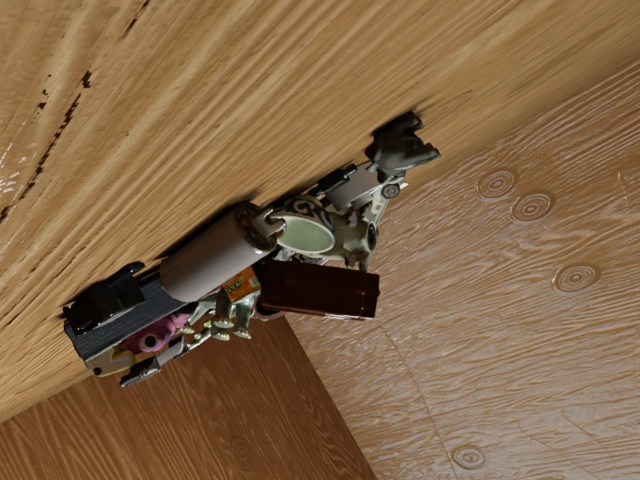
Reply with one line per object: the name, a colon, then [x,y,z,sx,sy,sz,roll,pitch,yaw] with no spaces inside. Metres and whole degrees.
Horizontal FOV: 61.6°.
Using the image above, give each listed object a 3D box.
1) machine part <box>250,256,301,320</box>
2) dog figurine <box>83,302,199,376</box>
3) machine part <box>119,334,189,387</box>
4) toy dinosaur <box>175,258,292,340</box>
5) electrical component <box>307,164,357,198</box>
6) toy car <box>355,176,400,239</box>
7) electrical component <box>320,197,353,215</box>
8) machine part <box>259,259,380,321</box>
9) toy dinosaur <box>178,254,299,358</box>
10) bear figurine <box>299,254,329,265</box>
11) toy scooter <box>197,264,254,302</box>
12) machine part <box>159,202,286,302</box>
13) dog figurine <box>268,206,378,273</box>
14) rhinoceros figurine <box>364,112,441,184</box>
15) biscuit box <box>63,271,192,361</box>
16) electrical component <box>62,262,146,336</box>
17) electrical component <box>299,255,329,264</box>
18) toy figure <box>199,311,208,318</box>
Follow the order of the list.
machine part: [-0.107,0.108,1.257,0.179,0.056,0.179,-30,145,-25]
dog figurine: [-0.333,0.161,1.029,0.191,0.108,0.219,-31,179,6]
machine part: [-0.303,0.224,0.994,0.084,0.039,0.139,-36,177,32]
toy dinosaur: [-0.209,0.111,1.164,0.405,0.192,0.131,-10,148,44]
electrical component: [0.025,-0.098,0.900,0.094,0.021,0.063,-32,177,18]
toy car: [0.110,-0.075,1.097,0.073,0.056,0.201,-93,-161,-50]
electrical component: [0.030,-0.077,1.145,0.078,0.045,0.102,14,143,-42]
machine part: [-0.005,0.091,0.954,0.201,0.087,0.201,10,173,-6]
toy dinosaur: [-0.179,0.127,1.343,0.471,0.105,0.198,-50,152,1]
bear figurine: [0.032,-0.002,1.331,0.132,0.120,0.196,-4,-150,31]
toy scooter: [-0.202,0.066,0.979,0.184,0.075,0.135,-27,176,-4]
machine part: [-0.143,0.019,0.740,0.243,0.079,0.079,-31,177,32]
dog figurine: [-0.003,-0.007,1.005,0.191,0.121,0.172,3,173,27]
rhinoceros figurine: [0.121,-0.129,0.821,0.112,0.073,0.190,-32,176,10]
biscuit box: [-0.279,0.101,0.818,0.203,0.062,0.059,-29,-166,-20]
electrical component: [-0.274,0.076,0.718,0.119,0.047,0.075,-29,178,19]
electrical component: [0.017,0.004,1.207,0.115,0.058,0.134,-39,172,-22]
toy figure: [-0.273,0.137,1.397,0.180,0.082,0.089,-25,179,-38]
